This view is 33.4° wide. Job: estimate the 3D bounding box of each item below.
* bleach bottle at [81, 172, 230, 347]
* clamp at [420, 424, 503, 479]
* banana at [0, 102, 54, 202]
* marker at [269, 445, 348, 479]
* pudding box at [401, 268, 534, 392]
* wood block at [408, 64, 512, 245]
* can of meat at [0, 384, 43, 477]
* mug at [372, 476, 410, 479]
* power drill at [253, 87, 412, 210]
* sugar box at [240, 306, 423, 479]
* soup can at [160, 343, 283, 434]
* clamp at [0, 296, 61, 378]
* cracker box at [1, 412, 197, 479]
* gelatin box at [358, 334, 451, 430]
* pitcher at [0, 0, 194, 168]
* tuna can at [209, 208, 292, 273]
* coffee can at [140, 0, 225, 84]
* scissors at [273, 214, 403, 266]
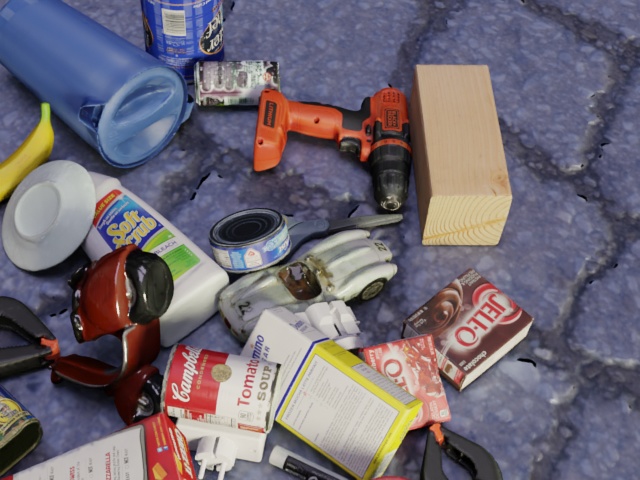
[{"bbox_3d":[-0.214,0.003,1.158,0.102,0.068,0.251,-37,60,-27],"label":"bleach bottle"},{"bbox_3d":[0.138,0.253,0.997,0.120,0.039,0.172,-22,52,-26],"label":"clamp"},{"bbox_3d":[-0.372,-0.075,1.209,0.197,0.069,0.037,-41,24,-23],"label":"banana"},{"bbox_3d":[0.008,0.229,1.019,0.121,0.020,0.020,23,54,14],"label":"marker"},{"bbox_3d":[0.154,0.092,1.122,0.113,0.039,0.090,-36,62,-27],"label":"pudding box"},{"bbox_3d":[0.159,-0.102,1.243,0.091,0.090,0.206,0,52,-3],"label":"wood block"},{"bbox_3d":[-0.328,0.183,1.012,0.084,0.057,0.102,38,59,20],"label":"can of meat"},{"bbox_3d":[0.072,0.276,0.946,0.117,0.081,0.093,27,55,17],"label":"mug"},{"bbox_3d":[0.016,-0.113,1.266,0.187,0.057,0.184,5,48,-3],"label":"power drill"},{"bbox_3d":[0.002,0.148,1.036,0.176,0.093,0.048,34,16,23],"label":"sugar box"},{"bbox_3d":[-0.091,0.138,0.992,0.102,0.068,0.068,10,52,3],"label":"soup can"},{"bbox_3d":[-0.371,0.099,1.087,0.210,0.036,0.164,18,54,9],"label":"clamp"},{"bbox_3d":[-0.201,0.266,0.912,0.213,0.072,0.164,-24,54,2],"label":"cracker box"},{"bbox_3d":[0.083,0.144,1.060,0.073,0.030,0.089,-11,84,-14],"label":"gelatin box"},{"bbox_3d":[-0.276,-0.201,1.283,0.243,0.149,0.145,37,74,27],"label":"pitcher"},{"bbox_3d":[-0.075,-0.001,1.143,0.086,0.034,0.086,-10,28,5],"label":"tuna can"},{"bbox_3d":[-0.171,-0.280,1.331,0.103,0.140,0.103,1,52,-2],"label":"coffee can"},{"bbox_3d":[-0.008,0.001,1.199,0.201,0.016,0.096,4,53,1],"label":"scissors"}]
